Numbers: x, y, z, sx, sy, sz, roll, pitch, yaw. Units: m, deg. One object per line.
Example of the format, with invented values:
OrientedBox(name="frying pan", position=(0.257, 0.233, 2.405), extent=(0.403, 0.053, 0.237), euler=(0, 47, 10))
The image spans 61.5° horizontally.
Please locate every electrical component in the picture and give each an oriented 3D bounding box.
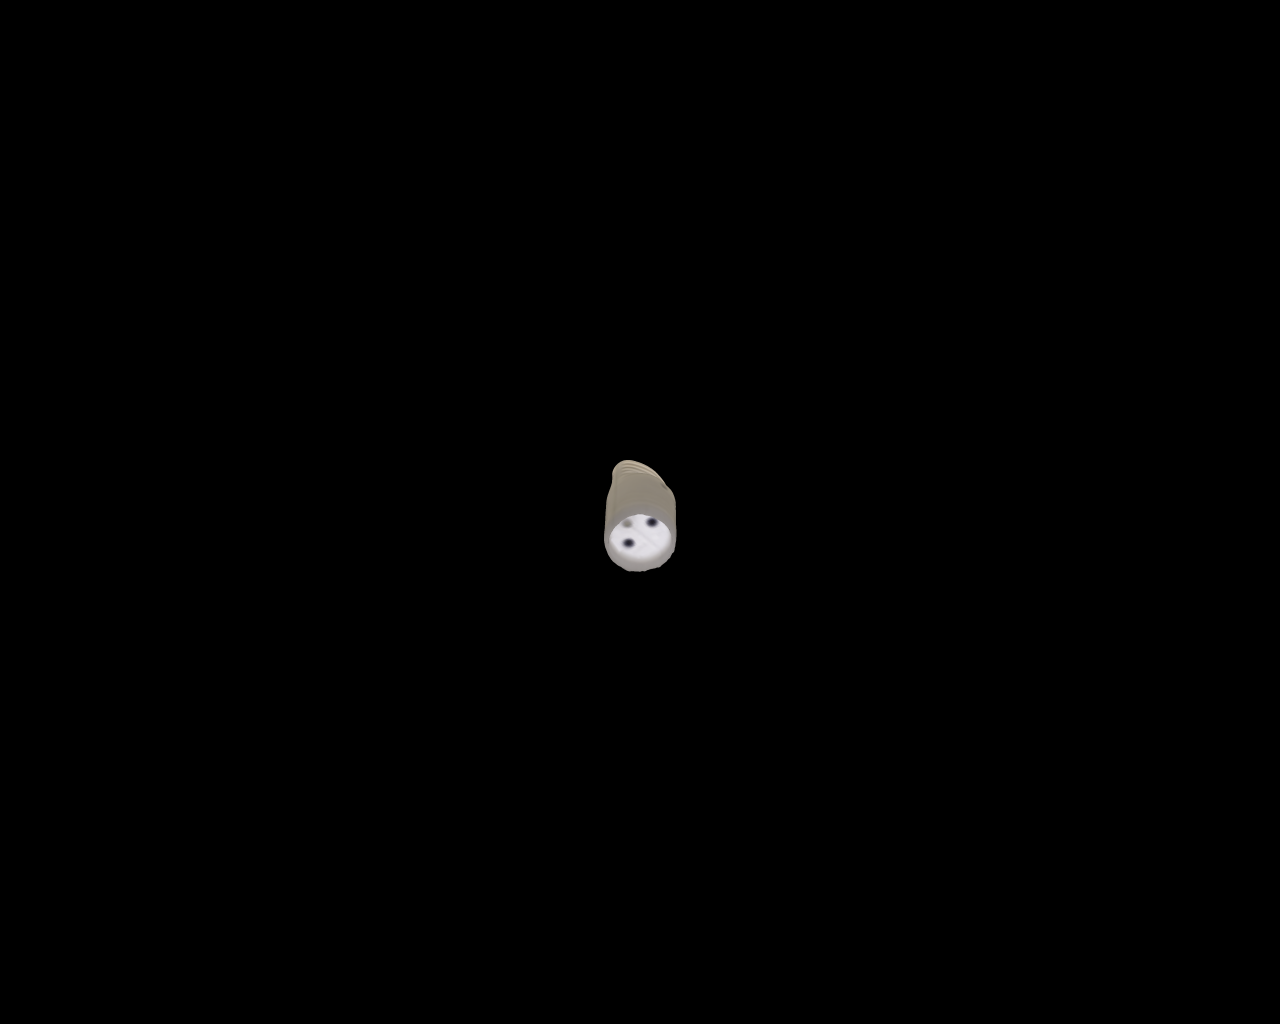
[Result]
OrientedBox(name="electrical component", position=(0.001, -0.003, 0.650), extent=(0.043, 0.043, 0.081), euler=(0, 32, 0))
